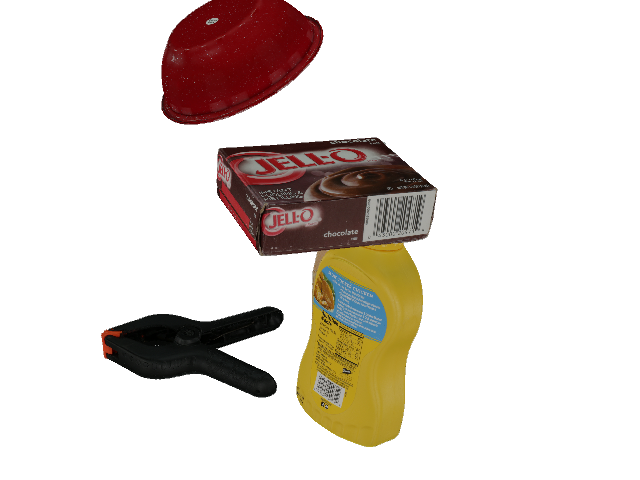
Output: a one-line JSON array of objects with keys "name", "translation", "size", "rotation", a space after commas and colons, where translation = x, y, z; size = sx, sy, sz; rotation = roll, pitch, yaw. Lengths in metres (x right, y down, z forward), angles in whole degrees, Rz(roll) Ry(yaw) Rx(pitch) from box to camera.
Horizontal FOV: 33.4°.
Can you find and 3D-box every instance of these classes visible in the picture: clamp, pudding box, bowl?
[{"name": "clamp", "translation": [-0.114, 0.094, 0.996], "size": [0.171, 0.039, 0.120], "rotation": [9, 26, 7]}, {"name": "pudding box", "translation": [0.001, -0.030, 0.655], "size": [0.113, 0.039, 0.090], "rotation": [-4, 28, -22]}, {"name": "bowl", "translation": [-0.082, -0.173, 0.941], "size": [0.162, 0.055, 0.162], "rotation": [-20, 35, 14]}]

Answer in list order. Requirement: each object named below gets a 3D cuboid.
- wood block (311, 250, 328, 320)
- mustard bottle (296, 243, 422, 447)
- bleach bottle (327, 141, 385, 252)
[{"name": "wood block", "translation": [0.041, 0.045, 1.650], "size": [0.091, 0.090, 0.206], "rotation": [3, 23, 4]}, {"name": "mustard bottle", "translation": [0.034, 0.058, 0.837], "size": [0.058, 0.192, 0.096], "rotation": [-11, 28, -40]}, {"name": "bleach bottle", "translation": [0.049, 0.007, 1.267], "size": [0.102, 0.251, 0.068], "rotation": [-3, 16, -17]}]
